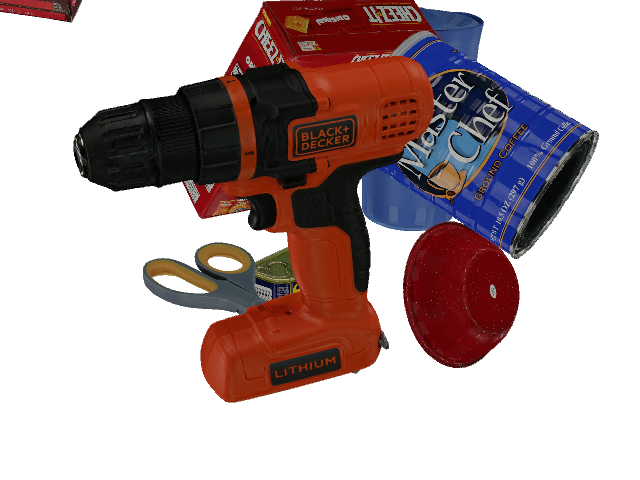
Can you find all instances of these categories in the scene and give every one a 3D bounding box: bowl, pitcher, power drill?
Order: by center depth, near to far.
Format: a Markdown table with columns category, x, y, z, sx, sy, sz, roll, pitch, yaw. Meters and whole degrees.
| category | x | y | z | sx | sy | sz | roll | pitch | yaw |
| --- | --- | --- | --- | --- | --- | --- | --- | --- | --- |
| power drill | -0.031 | -0.002 | 0.569 | 0.184 | 0.188 | 0.057 | -11 | 38 | -16 |
| bowl | 0.165 | 0.057 | 1.154 | 0.161 | 0.162 | 0.055 | 0 | -6 | -41 |
| pitcher | 0.104 | -0.135 | 1.200 | 0.149 | 0.243 | 0.145 | -11 | 26 | -30 |

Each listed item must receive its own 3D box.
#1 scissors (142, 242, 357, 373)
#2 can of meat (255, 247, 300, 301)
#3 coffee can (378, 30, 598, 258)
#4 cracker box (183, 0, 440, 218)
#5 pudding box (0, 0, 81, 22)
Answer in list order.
| category | x | y | z | sx | sy | sz | roll | pitch | yaw |
| --- | --- | --- | --- | --- | --- | --- | --- | --- | --- |
| scissors | -0.041 | 0.044 | 0.807 | 0.202 | 0.016 | 0.096 | 17 | 32 | 23 |
| can of meat | -0.025 | 0.058 | 1.102 | 0.058 | 0.084 | 0.101 | 16 | 27 | 35 |
| coffee can | 0.105 | -0.067 | 0.745 | 0.140 | 0.103 | 0.102 | 35 | 12 | 18 |
| cracker box | -0.015 | -0.117 | 0.943 | 0.163 | 0.072 | 0.214 | -11 | -29 | -37 |
| pudding box | -0.238 | -0.226 | 0.882 | 0.090 | 0.039 | 0.113 | 8 | 37 | -5 |
